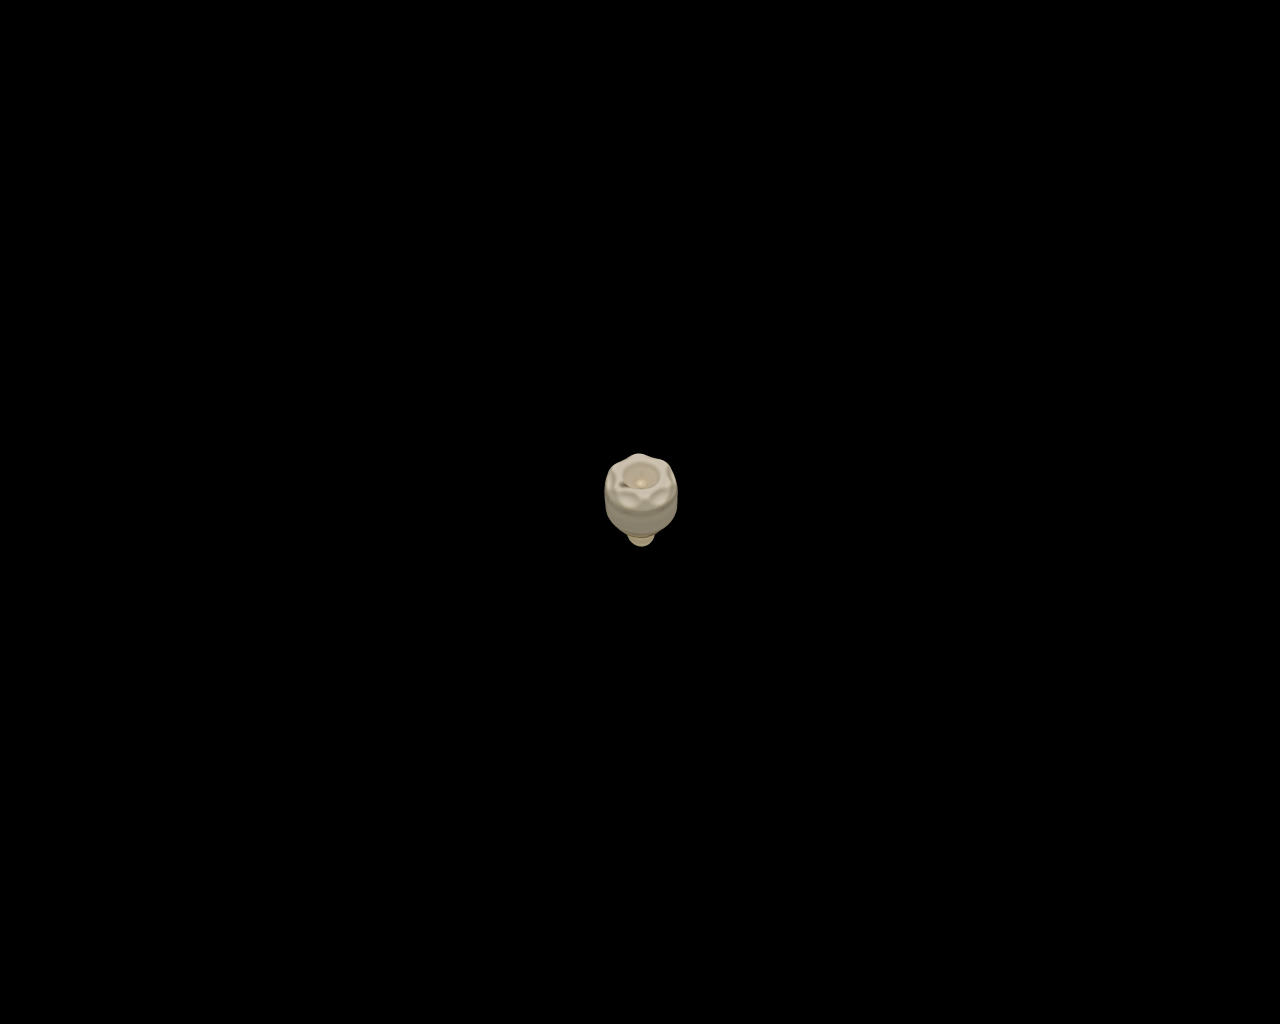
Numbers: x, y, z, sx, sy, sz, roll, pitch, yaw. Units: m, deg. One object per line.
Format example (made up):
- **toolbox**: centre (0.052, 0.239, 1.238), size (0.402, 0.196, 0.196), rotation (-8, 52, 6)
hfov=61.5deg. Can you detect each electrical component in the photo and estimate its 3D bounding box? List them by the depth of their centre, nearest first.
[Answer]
- **electrical component**: centre (0.001, -0.003, 0.650), size (0.043, 0.043, 0.062), rotation (0, -41, 0)
